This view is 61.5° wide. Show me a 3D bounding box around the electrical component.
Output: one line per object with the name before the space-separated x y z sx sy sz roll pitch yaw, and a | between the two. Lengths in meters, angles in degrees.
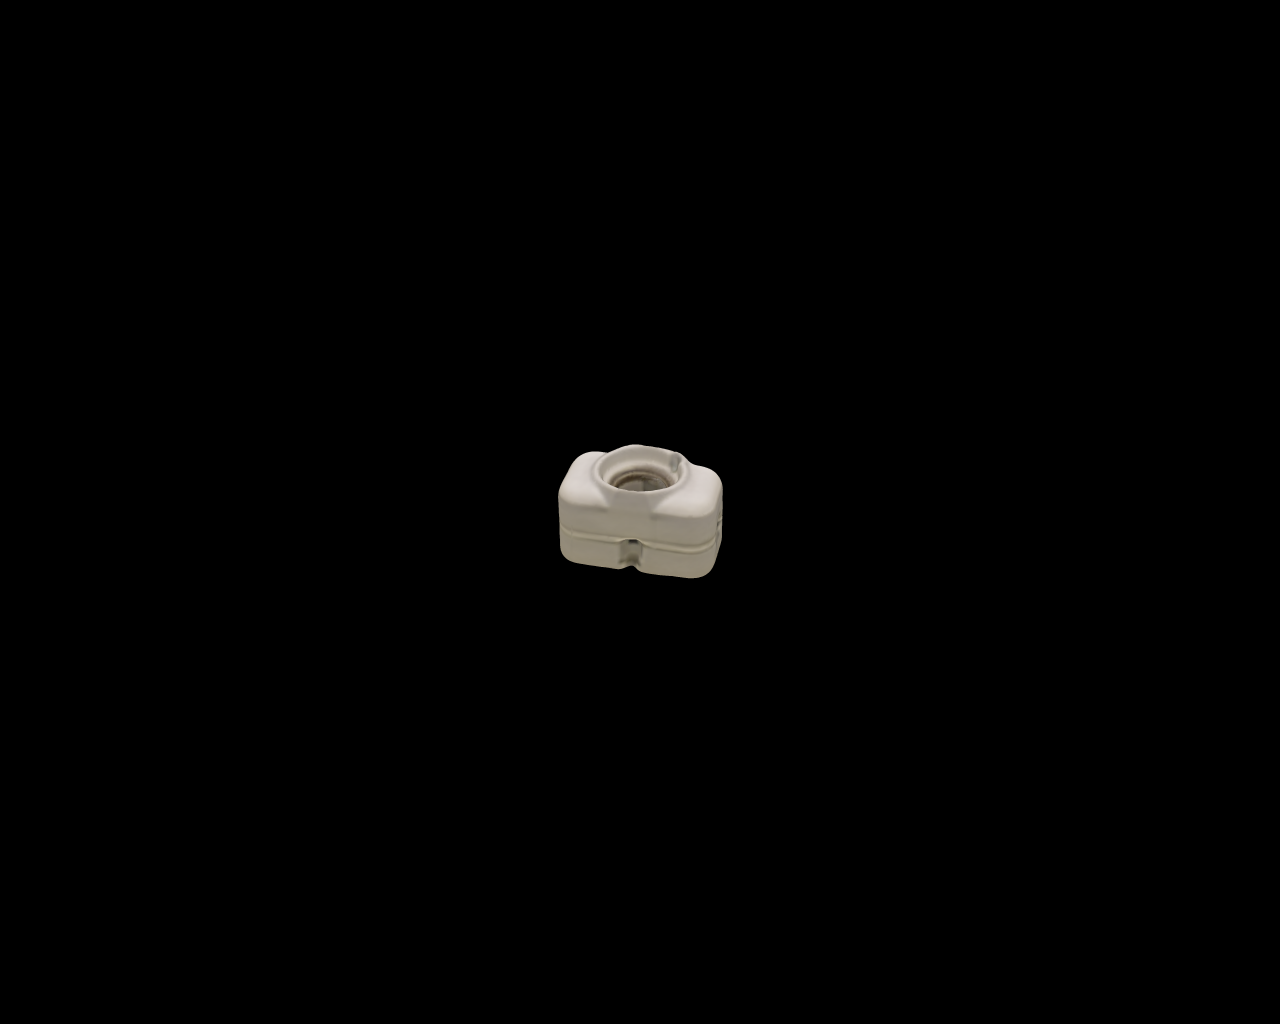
electrical component | 0.001 -0.003 0.650 0.095 0.059 0.054 8 36 11
